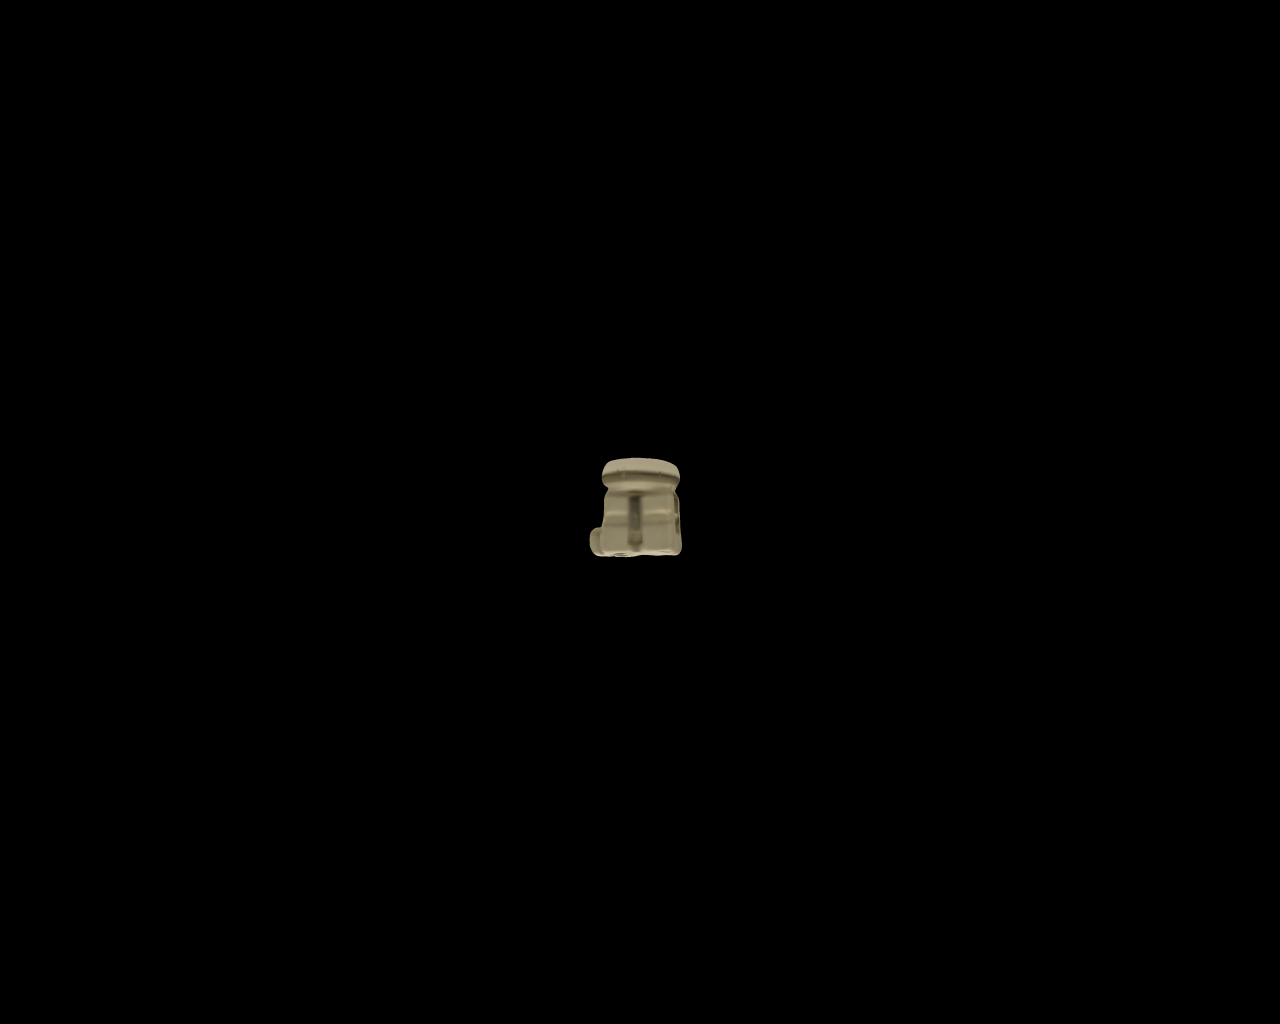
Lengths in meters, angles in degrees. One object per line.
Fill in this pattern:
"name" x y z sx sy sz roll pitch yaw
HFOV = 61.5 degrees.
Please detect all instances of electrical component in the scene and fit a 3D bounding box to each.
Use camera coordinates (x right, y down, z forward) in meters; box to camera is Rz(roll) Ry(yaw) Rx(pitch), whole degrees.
"electrical component" 0.001 -0.003 0.650 0.066 0.055 0.048 -1 -7 9
